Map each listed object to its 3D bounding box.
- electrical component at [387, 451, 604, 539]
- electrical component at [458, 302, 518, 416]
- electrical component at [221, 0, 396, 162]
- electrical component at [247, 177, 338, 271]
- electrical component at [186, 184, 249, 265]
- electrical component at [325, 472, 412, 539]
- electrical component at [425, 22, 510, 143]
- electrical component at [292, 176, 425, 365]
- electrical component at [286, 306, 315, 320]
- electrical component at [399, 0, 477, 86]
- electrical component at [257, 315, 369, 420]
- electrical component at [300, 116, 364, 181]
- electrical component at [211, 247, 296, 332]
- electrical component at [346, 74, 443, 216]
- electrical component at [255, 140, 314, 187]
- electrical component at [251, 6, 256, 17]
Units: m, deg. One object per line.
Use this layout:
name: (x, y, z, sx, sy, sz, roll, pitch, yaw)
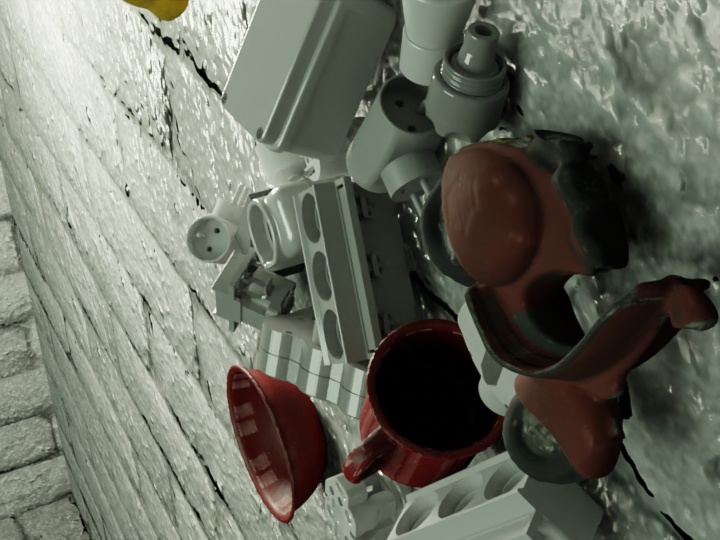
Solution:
electrical component: (0.079, 0.153, 0.638, 0.063, 0.078, 0.121, 46, 134, -9)
electrical component: (0.091, 0.059, 0.620, 0.077, 0.043, 0.079, 57, 152, 34)
electrical component: (-0.036, -0.137, 0.701, 0.078, 0.057, 0.113, 46, 118, 47)
electrical component: (-0.052, -0.036, 0.859, 0.095, 0.059, 0.053, -33, 75, 66)
electrical component: (-0.124, -0.044, 1.020, 0.079, 0.043, 0.077, -67, -11, 3)
electrical component: (0.009, 0.192, 0.879, 0.058, 0.057, 0.078, 49, 147, 44)
electrical component: (0.060, -0.103, 0.580, 0.043, 0.043, 0.062, 57, 151, 34)
electrical component: (0.000, 0.000, 0.747, 0.079, 0.063, 0.121, 164, 96, -67)
electrical component: (-0.034, 0.068, 0.911, 0.063, 0.042, 0.081, 59, 154, 27)
electrical component: (0.042, -0.136, 0.603, 0.044, 0.044, 0.065, 58, 157, 33)
electrical component: (-0.019, 0.057, 0.820, 0.138, 0.052, 0.073, 21, 108, 37)
electrical component: (-0.015, -0.084, 0.758, 0.040, 0.046, 0.040, 47, 145, 47)
electrical component: (-0.089, 0.023, 0.920, 0.064, 0.042, 0.081, 25, 150, 8)
electrical component: (0.029, -0.069, 0.674, 0.079, 0.043, 0.077, 66, 156, 16)
electrical component: (-0.066, -0.103, 0.869, 0.078, 0.040, 0.040, 66, 156, 17)
electrical component: (-0.059, -0.178, 0.798, 0.077, 0.043, 0.079, 13, 116, 64)
